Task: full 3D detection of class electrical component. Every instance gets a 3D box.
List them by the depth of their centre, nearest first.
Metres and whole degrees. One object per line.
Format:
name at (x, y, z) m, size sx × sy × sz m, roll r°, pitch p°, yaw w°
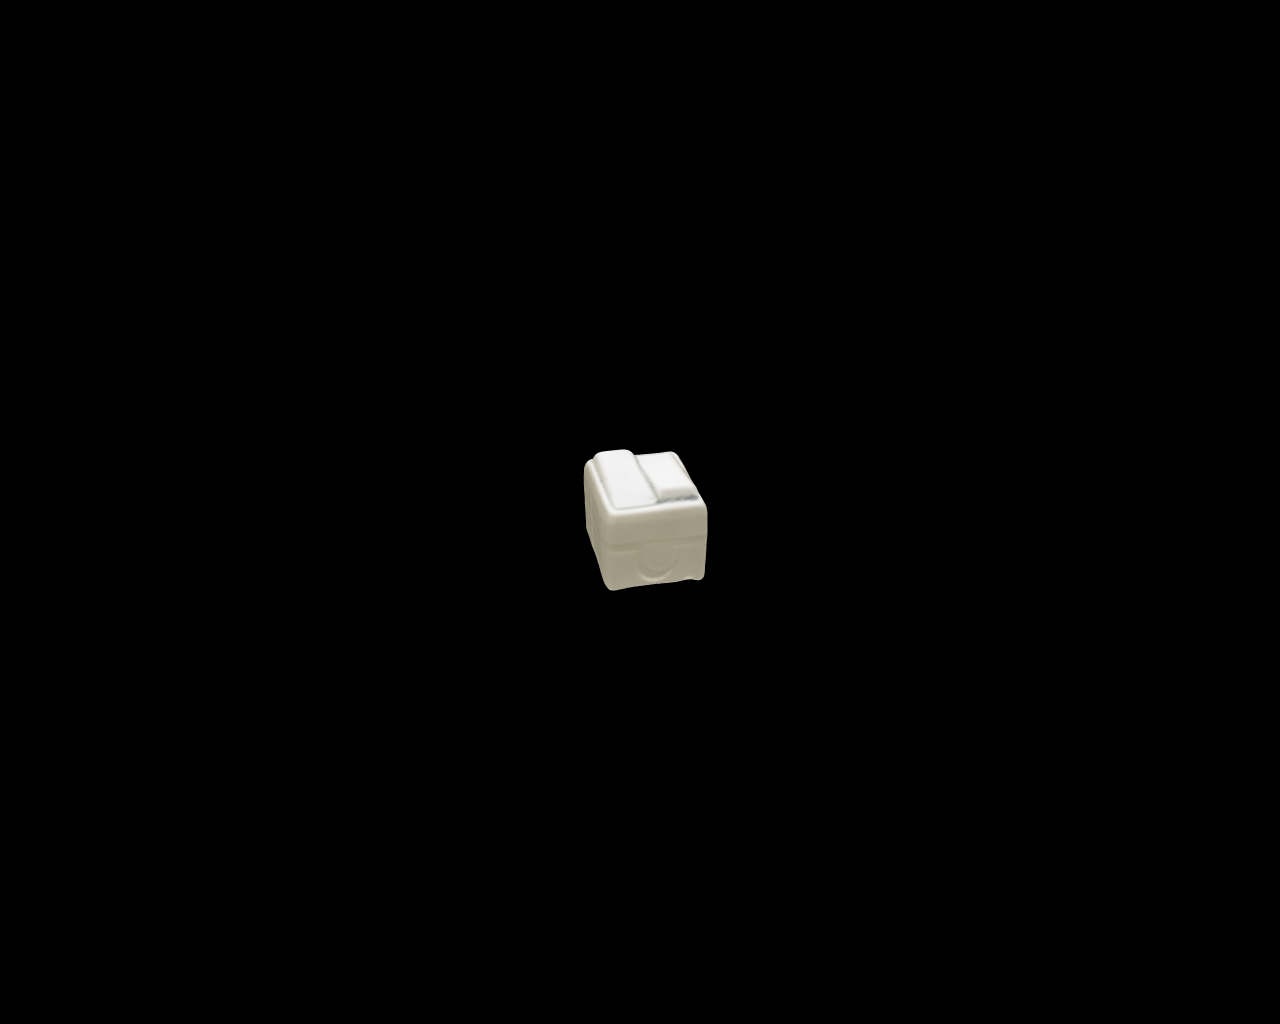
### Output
electrical component at (0.001, -0.003, 0.650) m, size 0.062 × 0.061 × 0.096 m, roll -5°, pitch 29°, yaw -10°
